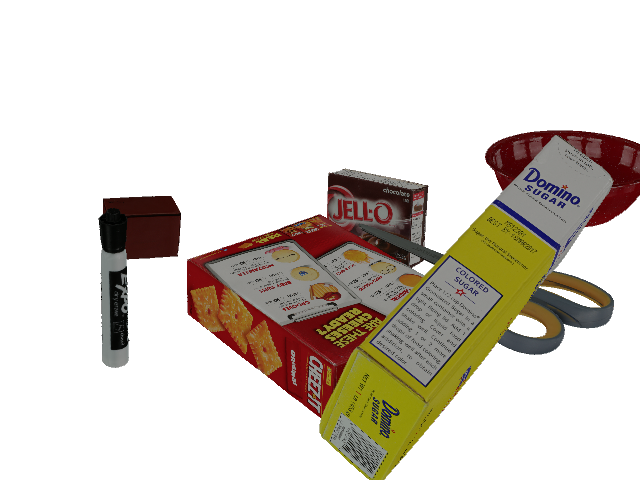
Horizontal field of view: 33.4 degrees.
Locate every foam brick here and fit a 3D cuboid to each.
[{"bbox_3d":[-0.193,-0.014,1.143,0.078,0.051,0.053,-3,24,-16],"label":"foam brick"}]

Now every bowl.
[{"bbox_3d":[0.237,-0.055,1.017,0.162,0.055,0.162,-1,25,0],"label":"bowl"}]

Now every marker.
[{"bbox_3d":[-0.142,0.033,0.733,0.020,0.121,0.020,4,29,-2],"label":"marker"}]

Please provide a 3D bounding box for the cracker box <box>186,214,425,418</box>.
[{"bbox_3d":[0.003,0.064,0.974,0.163,0.072,0.214,-20,36,-35],"label":"cracker box"}]

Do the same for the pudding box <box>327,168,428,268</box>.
[{"bbox_3d":[0.060,-0.025,1.165,0.114,0.090,0.039,12,21,32],"label":"pudding box"}]

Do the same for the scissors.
[{"bbox_3d":[0.096,0.031,0.732,0.202,0.016,0.096,14,33,25],"label":"scissors"}]

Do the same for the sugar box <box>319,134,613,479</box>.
[{"bbox_3d":[0.074,0.032,0.527,0.176,0.048,0.093,-41,-17,-32],"label":"sugar box"}]
